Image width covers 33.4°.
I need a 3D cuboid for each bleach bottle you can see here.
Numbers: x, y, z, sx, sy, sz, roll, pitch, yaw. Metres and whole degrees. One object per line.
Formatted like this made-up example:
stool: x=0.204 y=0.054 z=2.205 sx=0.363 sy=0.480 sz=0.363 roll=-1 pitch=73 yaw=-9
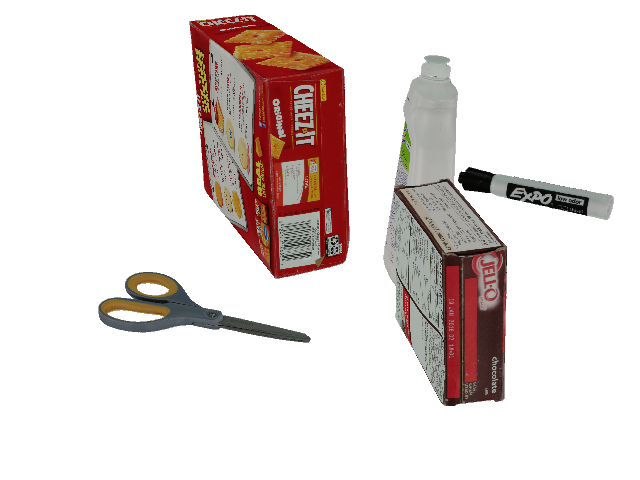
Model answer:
bleach bottle: x=0.116 y=-0.076 z=1.177 sx=0.068 sy=0.251 sz=0.102 roll=0 pitch=25 yaw=-10

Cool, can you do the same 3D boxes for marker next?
marker: x=0.165 y=-0.038 z=0.827 sx=0.121 sy=0.020 sz=0.020 roll=14 pitch=6 yaw=25

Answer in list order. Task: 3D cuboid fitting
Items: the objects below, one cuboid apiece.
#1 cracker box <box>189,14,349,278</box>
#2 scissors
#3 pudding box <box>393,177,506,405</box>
cracker box: x=-0.045 y=-0.088 z=0.896 sx=0.072 sy=0.164 sz=0.214 roll=-10 pitch=25 yaw=-18
scissors: x=-0.111 y=0.064 z=1.032 sx=0.201 sy=0.016 sz=0.096 roll=3 pitch=33 yaw=-3
pudding box: x=0.070 y=0.025 z=0.594 sx=0.039 sy=0.090 sz=0.113 roll=-6 pitch=23 yaw=-9
